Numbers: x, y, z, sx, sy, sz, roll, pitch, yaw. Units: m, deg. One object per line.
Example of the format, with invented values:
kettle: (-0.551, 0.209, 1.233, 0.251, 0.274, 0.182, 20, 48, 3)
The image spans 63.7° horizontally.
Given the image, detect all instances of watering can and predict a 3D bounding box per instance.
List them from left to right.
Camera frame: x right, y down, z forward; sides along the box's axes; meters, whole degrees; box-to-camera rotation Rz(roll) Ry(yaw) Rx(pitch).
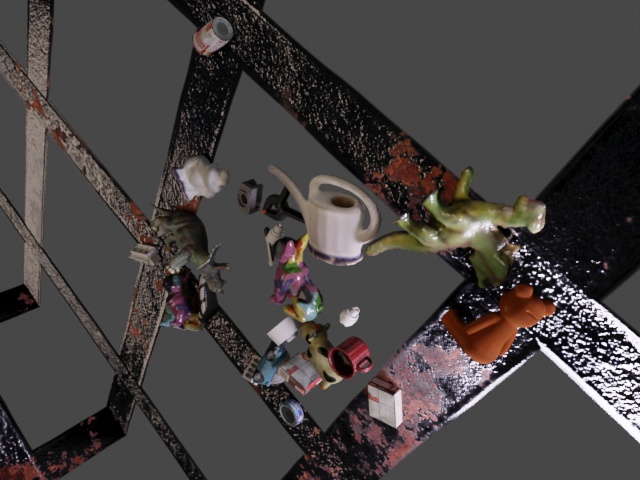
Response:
watering can: (0.004, -0.065, 1.290, 0.350, 0.105, 0.220, 22, 123, 34)

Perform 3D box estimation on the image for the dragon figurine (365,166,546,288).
dragon figurine: (0.286, 0.007, 1.068, 0.243, 0.124, 0.403, 50, 136, 4)

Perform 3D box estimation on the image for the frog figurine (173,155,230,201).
frog figurine: (-0.352, -0.199, 1.594, 0.159, 0.123, 0.137, -15, 89, 9)
